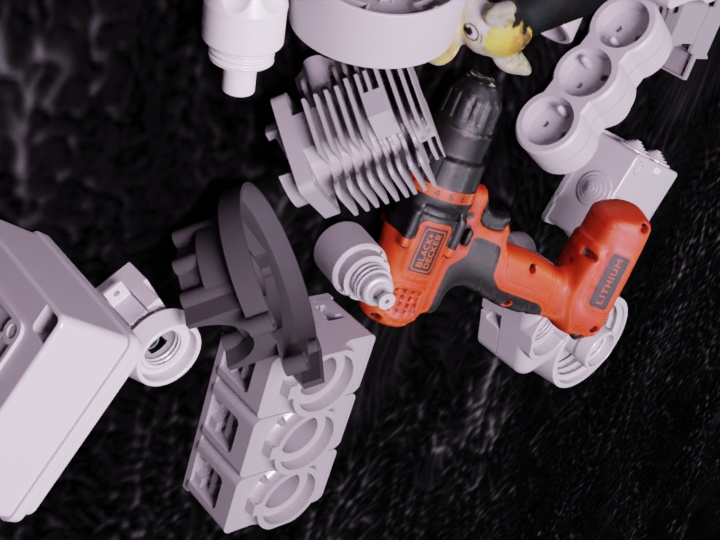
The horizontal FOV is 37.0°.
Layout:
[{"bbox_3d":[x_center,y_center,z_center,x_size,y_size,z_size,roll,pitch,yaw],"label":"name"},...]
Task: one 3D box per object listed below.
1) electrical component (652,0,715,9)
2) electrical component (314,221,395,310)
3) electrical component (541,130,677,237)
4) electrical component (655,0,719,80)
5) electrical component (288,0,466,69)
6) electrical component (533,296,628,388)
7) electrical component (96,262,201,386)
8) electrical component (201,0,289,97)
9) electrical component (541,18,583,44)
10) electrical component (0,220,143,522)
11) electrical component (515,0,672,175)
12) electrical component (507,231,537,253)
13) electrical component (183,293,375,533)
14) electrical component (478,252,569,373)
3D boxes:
[{"bbox_3d":[0.237,-0.265,0.733,0.089,0.062,0.150,-26,138,-30],"label":"electrical component"},{"bbox_3d":[0.000,0.000,0.703,0.040,0.078,0.040,-15,127,-21],"label":"electrical component"},{"bbox_3d":[0.210,-0.062,0.897,0.100,0.048,0.099,11,113,-52],"label":"electrical component"},{"bbox_3d":[0.242,-0.191,0.823,0.064,0.042,0.081,-8,126,-39],"label":"electrical component"},{"bbox_3d":[0.009,-0.152,0.559,0.099,0.099,0.064,-26,144,-31],"label":"electrical component"},{"bbox_3d":[0.197,0.057,0.978,0.108,0.060,0.108,-29,139,-28],"label":"electrical component"},{"bbox_3d":[-0.123,0.034,0.613,0.048,0.055,0.066,-40,143,-14],"label":"electrical component"},{"bbox_3d":[-0.060,-0.120,0.554,0.043,0.043,0.062,-21,137,-35],"label":"electrical component"},{"bbox_3d":[0.140,-0.189,0.715,0.065,0.044,0.044,-55,145,-2],"label":"electrical component"},{"bbox_3d":[-0.175,0.045,0.520,0.108,0.109,0.056,-55,142,6],"label":"electrical component"},{"bbox_3d":[0.179,-0.130,0.799,0.138,0.052,0.074,-53,145,3],"label":"electrical component"},{"bbox_3d":[0.108,-0.013,0.838,0.065,0.044,0.044,-5,125,-51],"label":"electrical component"},{"bbox_3d":[-0.055,0.100,0.741,0.089,0.062,0.150,-10,128,-42],"label":"electrical component"},{"bbox_3d":[0.141,0.036,0.899,0.054,0.059,0.095,-27,139,-29],"label":"electrical component"}]
